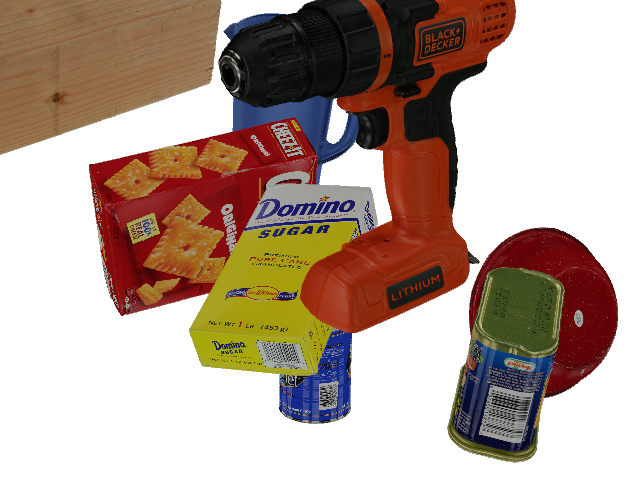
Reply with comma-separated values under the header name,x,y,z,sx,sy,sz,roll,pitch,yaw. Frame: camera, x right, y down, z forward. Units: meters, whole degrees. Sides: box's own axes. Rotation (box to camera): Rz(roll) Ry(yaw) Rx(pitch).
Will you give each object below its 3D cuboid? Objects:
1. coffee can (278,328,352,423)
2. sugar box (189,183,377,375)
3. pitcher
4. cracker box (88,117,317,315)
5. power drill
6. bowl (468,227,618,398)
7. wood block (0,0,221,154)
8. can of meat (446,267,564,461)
name,x,y,z,sx,sy,sz,roll,pitch,yaw
coffee can,-0.007,0.169,1.483,0.103,0.140,0.103,1,16,0
sugar box,-0.024,0.024,0.822,0.093,0.048,0.176,3,44,20
pitcher,-0.038,-0.148,1.309,0.144,0.243,0.149,-6,27,-25
cracker box,-0.114,-0.021,1.072,0.213,0.164,0.072,-14,49,-17
power drill,0.028,-0.046,0.582,0.184,0.188,0.057,-20,36,-32
bowl,0.218,0.069,0.979,0.161,0.162,0.055,0,1,-25
wood block,-0.190,-0.155,0.851,0.205,0.091,0.090,-26,54,-37
can of meat,0.121,0.076,0.685,0.057,0.084,0.102,13,30,9
